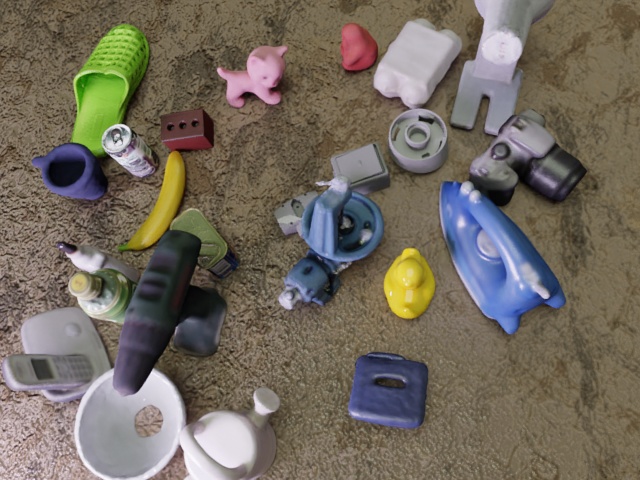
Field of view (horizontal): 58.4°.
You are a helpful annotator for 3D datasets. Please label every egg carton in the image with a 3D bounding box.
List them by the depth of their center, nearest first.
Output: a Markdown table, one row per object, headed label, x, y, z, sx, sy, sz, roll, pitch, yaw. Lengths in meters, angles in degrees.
| label | x | y | z | sx | sy | sz | roll | pitch | yaw |
| --- | --- | --- | --- | --- | --- | --- | --- | --- | --- |
| egg carton | 0.162 | -0.296 | 0.957 | 0.107 | 0.069 | 0.150 | 30 | 80 | 16 |

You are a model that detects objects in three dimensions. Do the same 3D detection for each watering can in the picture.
| label | x | y | z | sx | sy | sz | roll | pitch | yaw |
| --- | --- | --- | --- | --- | --- | --- | --- | --- | --- |
| watering can | -0.124 | 0.272 | 0.766 | 0.100 | 0.194 | 0.173 | 19 | 77 | 14 |

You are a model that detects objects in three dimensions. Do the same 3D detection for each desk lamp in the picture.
| label | x | y | z | sx | sy | sz | roll | pitch | yaw |
| --- | --- | --- | --- | --- | --- | --- | --- | --- | --- |
| desk lamp | 0.277 | -0.298 | 0.864 | 0.117 | 0.214 | 0.203 | 13 | 76 | 13 |

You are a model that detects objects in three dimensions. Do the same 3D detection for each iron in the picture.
| label | x | y | z | sx | sy | sz | roll | pitch | yaw |
| --- | --- | --- | --- | --- | --- | --- | --- | --- | --- |
| iron | 0.245 | -0.003 | 0.819 | 0.118 | 0.141 | 0.258 | -29 | 71 | -1 |

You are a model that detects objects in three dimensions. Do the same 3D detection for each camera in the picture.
| label | x | y | z | sx | sy | sz | roll | pitch | yaw |
| --- | --- | --- | --- | --- | --- | --- | --- | --- | --- |
| camera | 0.318 | -0.112 | 0.862 | 0.136 | 0.101 | 0.143 | 41 | 83 | 17 |

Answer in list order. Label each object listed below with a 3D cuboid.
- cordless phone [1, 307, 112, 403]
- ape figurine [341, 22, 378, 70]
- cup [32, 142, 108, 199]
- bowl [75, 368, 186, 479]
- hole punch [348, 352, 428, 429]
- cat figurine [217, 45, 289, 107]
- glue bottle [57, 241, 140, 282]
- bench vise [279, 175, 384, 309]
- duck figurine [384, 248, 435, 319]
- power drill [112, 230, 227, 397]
| label | x | y | z | sx | sy | sz | roll | pitch | yaw |
| --- | --- | --- | --- | --- | --- | --- | --- | --- | --- |
| cordless phone | -0.403 | 0.164 | 0.845 | 0.094 | 0.185 | 0.147 | -34 | 71 | -2 |
| ape figurine | 0.060 | -0.336 | 0.973 | 0.076 | 0.092 | 0.078 | 23 | 78 | 15 |
| cup | -0.418 | -0.109 | 0.977 | 0.117 | 0.095 | 0.092 | 12 | 76 | 12 |
| bowl | -0.268 | 0.270 | 0.851 | 0.167 | 0.075 | 0.167 | -2 | 73 | 8 |
| hole punch | 0.095 | 0.210 | 0.805 | 0.108 | 0.091 | 0.101 | 5 | 74 | 10 |
| cat figurine | -0.110 | -0.285 | 0.970 | 0.127 | 0.118 | 0.067 | -5 | 73 | 7 |
| glue bottle | -0.349 | 0.031 | 0.883 | 0.078 | 0.173 | 0.037 | 17 | 77 | 13 |
| bench vise | 0.019 | 0.006 | 0.810 | 0.121 | 0.220 | 0.207 | 16 | 77 | 13 |
| duck figurine | 0.132 | 0.061 | 0.847 | 0.077 | 0.086 | 0.104 | 4 | 74 | 10 |
| power drill | -0.206 | 0.110 | 0.819 | 0.075 | 0.208 | 0.230 | 7 | 75 | 11 |
